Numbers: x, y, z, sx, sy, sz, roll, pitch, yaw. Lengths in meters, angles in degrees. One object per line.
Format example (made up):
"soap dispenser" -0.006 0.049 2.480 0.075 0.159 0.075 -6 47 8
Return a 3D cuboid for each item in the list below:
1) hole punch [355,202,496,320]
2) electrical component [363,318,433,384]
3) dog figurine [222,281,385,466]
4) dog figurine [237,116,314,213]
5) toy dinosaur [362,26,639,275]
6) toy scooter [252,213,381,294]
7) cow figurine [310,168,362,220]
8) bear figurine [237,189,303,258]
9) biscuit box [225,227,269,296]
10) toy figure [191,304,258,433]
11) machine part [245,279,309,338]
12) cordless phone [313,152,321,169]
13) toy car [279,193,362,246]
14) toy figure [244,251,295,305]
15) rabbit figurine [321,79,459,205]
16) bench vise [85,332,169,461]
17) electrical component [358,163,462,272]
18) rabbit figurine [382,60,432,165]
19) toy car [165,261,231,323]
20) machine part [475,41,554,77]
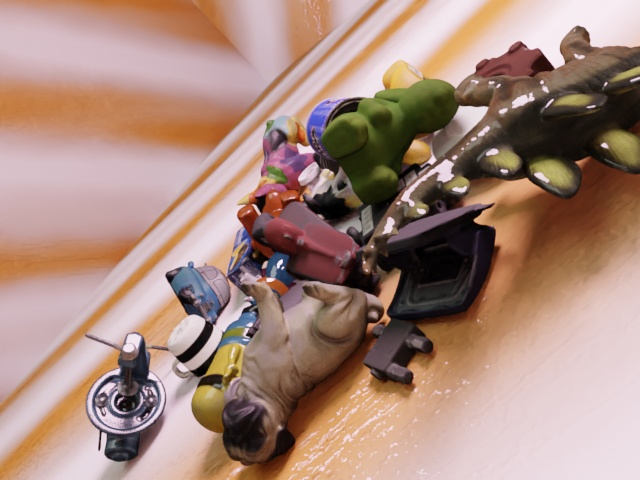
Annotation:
"hole punch" 0.119 0.022 0.564 0.116 0.092 0.142 -29 4 -38
"electrical component" 0.073 0.112 0.545 0.063 0.021 0.094 -52 22 -15
"dog figurine" -0.017 0.148 0.594 0.172 0.121 0.190 -3 75 16
"dog figurine" -0.102 -0.155 1.183 0.109 0.191 0.219 -14 21 45
"toy dinosaur" 0.213 -0.112 0.514 0.471 0.105 0.199 -34 22 -8
"toy scooter" 0.014 0.026 0.646 0.135 0.183 0.075 16 78 45
"cow figurine" 0.036 -0.074 0.901 0.098 0.068 0.167 -57 19 -14
"bear figurine" -0.078 -0.052 1.008 0.120 0.131 0.196 -17 30 6
"biscuit box" -0.132 0.026 1.048 0.059 0.062 0.203 -39 22 14
"toy figure" -0.105 0.167 0.707 0.089 0.082 0.180 -36 26 32
"machine part" -0.037 0.100 0.724 0.139 0.084 0.039 -55 -6 -47
"cordless phone" 0.069 -0.204 1.068 0.146 0.088 0.184 -36 18 26
"toy car" -0.002 -0.002 0.824 0.089 0.053 0.202 -46 42 -6
"toy figure" -0.067 0.071 0.842 0.064 0.057 0.154 -7 34 25
"rabbit figurine" 0.105 -0.144 0.704 0.170 0.121 0.159 -29 15 18
"bench vise" -0.304 0.222 0.872 0.224 0.129 0.240 -82 8 -47
"electrical component" 0.116 -0.037 0.695 0.134 0.058 0.115 -37 24 22
"rabbit figurine" 0.140 -0.184 0.889 0.173 0.122 0.162 -51 25 29
"toy car" -0.230 0.097 1.054 0.103 0.109 0.162 -33 25 -18
"machine part" 0.242 -0.197 0.753 0.179 0.056 0.179 -40 22 19
